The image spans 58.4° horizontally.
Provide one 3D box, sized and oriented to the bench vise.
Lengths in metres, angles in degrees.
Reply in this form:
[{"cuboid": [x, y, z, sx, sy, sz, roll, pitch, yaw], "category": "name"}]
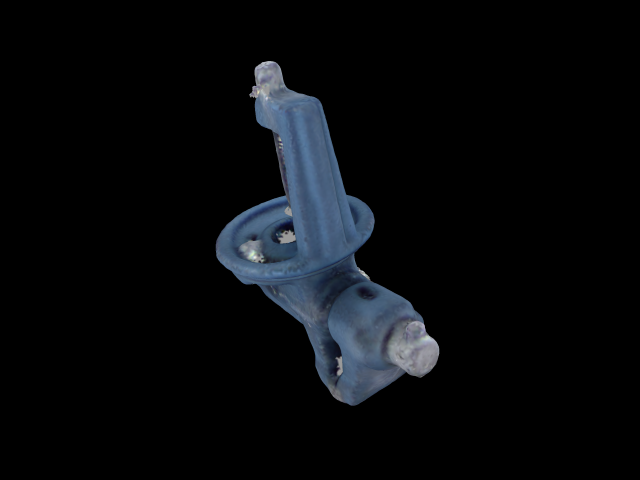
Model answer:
[{"cuboid": [0.011, -0.005, 0.407, 0.206, 0.220, 0.122, 25, 49, 25], "category": "bench vise"}]
